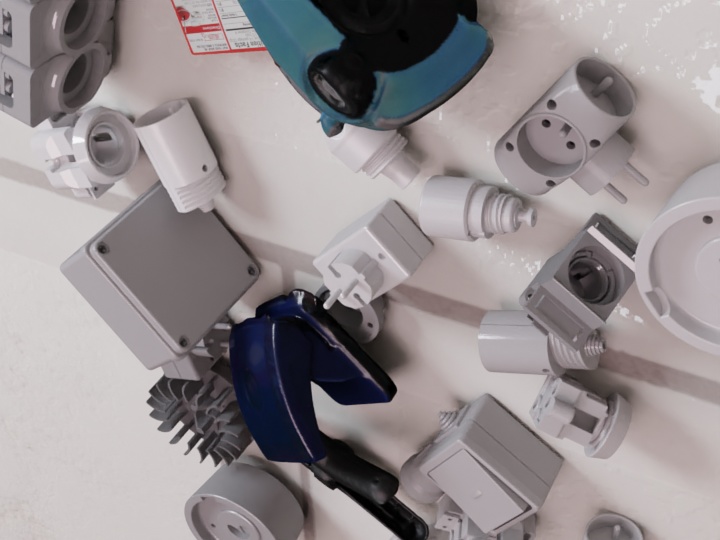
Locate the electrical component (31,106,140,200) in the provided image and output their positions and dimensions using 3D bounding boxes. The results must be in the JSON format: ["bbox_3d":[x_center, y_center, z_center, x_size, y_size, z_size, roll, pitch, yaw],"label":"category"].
[{"bbox_3d":[-0.205,-0.093,0.815,0.057,0.058,0.078,0,125,38],"label":"electrical component"}]

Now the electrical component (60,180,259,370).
[{"bbox_3d":[-0.150,0.000,0.818,0.056,0.108,0.108,-25,109,47],"label":"electrical component"}]

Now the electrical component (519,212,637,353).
[{"bbox_3d":[0.133,0.010,0.665,0.042,0.081,0.064,42,159,-3],"label":"electrical component"}]

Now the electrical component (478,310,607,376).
[{"bbox_3d":[0.125,0.049,0.720,0.081,0.043,0.043,0,125,34],"label":"electrical component"}]

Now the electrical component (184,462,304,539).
[{"bbox_3d":[-0.104,0.229,1.013,0.108,0.060,0.108,18,133,21],"label":"electrical component"}]

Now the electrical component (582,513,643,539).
[{"bbox_3d":[0.205,0.233,0.820,0.079,0.044,0.077,19,133,20],"label":"electrical component"}]

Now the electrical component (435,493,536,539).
[{"bbox_3d":[0.099,0.215,0.848,0.078,0.057,0.058,16,137,-7],"label":"electrical component"}]

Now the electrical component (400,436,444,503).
[{"bbox_3d":[0.060,0.158,0.860,0.040,0.040,0.046,38,132,1],"label":"electrical component"}]

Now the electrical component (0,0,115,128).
[{"bbox_3d":[-0.208,-0.181,0.719,0.062,0.089,0.150,29,136,11],"label":"electrical component"}]

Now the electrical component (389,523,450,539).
[{"bbox_3d":[0.059,0.261,0.935,0.062,0.061,0.096,-21,105,43],"label":"electrical component"}]

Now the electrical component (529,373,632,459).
[{"bbox_3d":[0.151,0.099,0.735,0.055,0.066,0.048,26,97,-2],"label":"electrical component"}]

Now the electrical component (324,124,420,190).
[{"bbox_3d":[0.010,-0.078,0.691,0.062,0.043,0.043,41,137,-5],"label":"electrical component"}]

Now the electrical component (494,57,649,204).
[{"bbox_3d":[0.130,-0.069,0.617,0.079,0.044,0.077,41,137,-3],"label":"electrical component"}]

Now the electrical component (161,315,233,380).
[{"bbox_3d":[-0.133,0.053,0.894,0.077,0.047,0.065,1,125,33],"label":"electrical component"}]

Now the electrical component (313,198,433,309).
[{"bbox_3d":[0.000,0.000,0.739,0.047,0.076,0.066,48,136,-10],"label":"electrical component"}]

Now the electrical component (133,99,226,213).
[{"bbox_3d":[-0.128,-0.079,0.784,0.043,0.043,0.081,-3,123,36],"label":"electrical component"}]

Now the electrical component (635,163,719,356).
[{"bbox_3d":[0.214,-0.010,0.598,0.108,0.060,0.108,18,133,21],"label":"electrical component"}]

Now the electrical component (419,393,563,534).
[{"bbox_3d":[0.092,0.145,0.809,0.096,0.061,0.061,41,137,-2],"label":"electrical component"}]

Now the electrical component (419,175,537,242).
[{"bbox_3d":[0.074,-0.038,0.685,0.078,0.040,0.040,9,129,28],"label":"electrical component"}]
